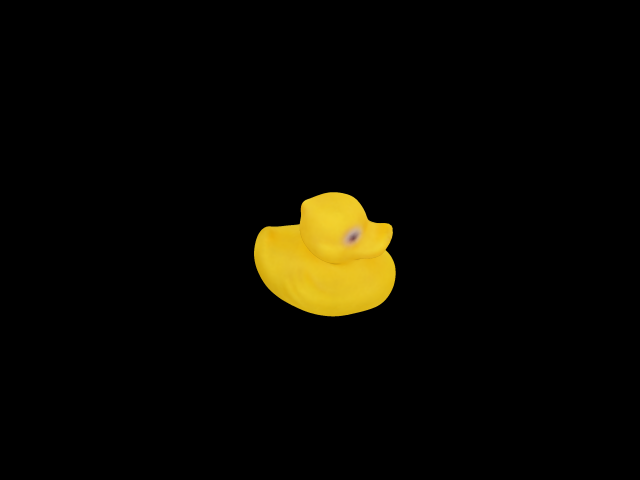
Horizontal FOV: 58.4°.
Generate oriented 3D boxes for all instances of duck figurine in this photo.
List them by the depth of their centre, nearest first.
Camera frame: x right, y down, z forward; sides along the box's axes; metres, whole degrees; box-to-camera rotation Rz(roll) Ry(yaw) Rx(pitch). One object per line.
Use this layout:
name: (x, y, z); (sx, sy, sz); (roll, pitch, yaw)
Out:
duck figurine: (0.004, 0.001, 0.400); (0.104, 0.086, 0.077); (10, 54, 8)
